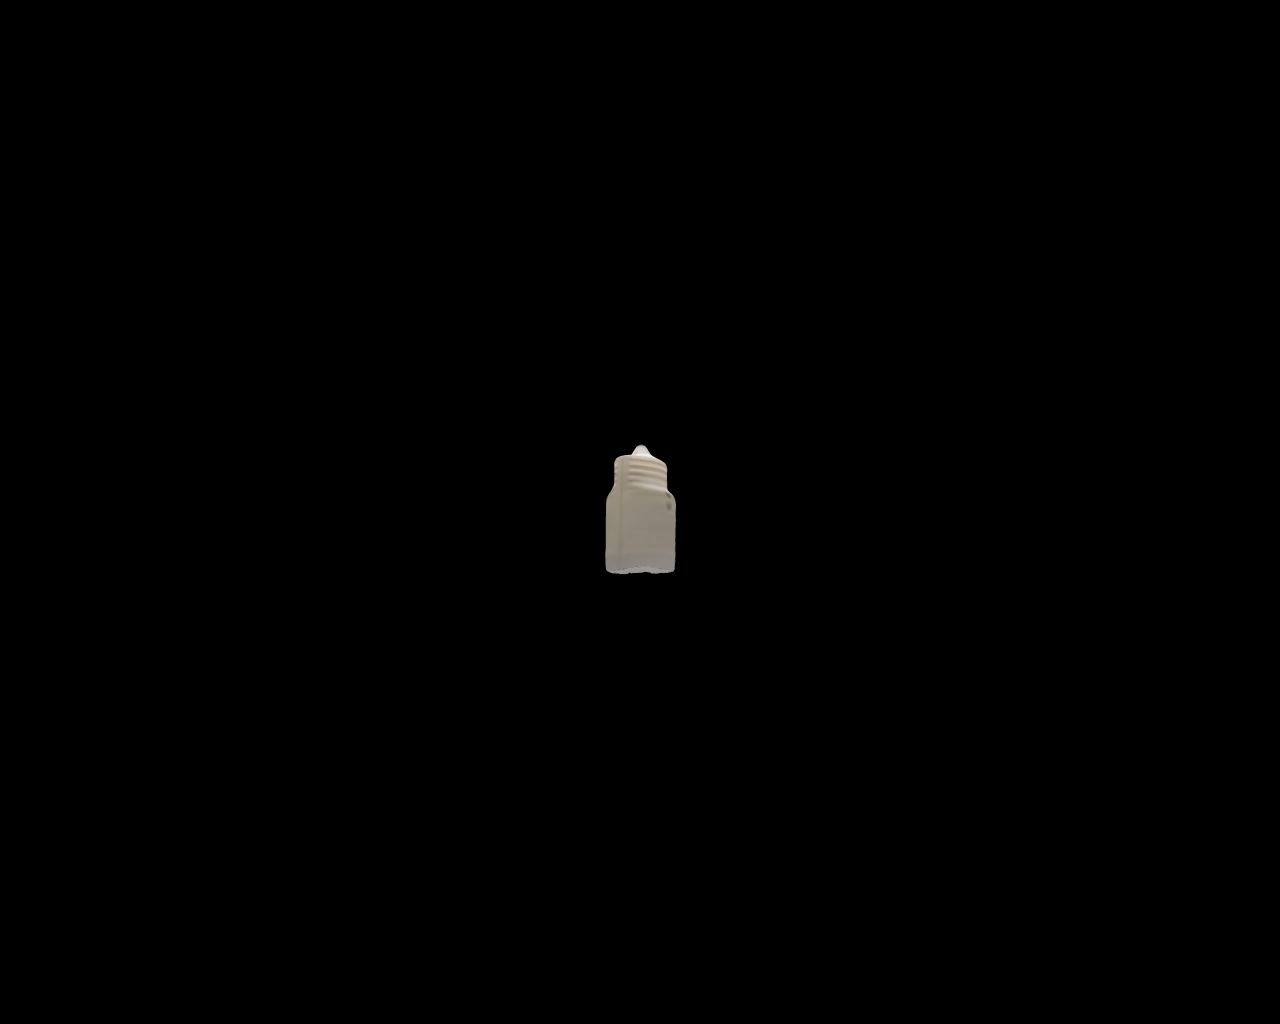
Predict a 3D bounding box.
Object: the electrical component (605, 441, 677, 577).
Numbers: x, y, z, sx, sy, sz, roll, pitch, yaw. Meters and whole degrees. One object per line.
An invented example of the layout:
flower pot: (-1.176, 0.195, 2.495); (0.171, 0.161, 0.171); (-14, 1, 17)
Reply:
electrical component: (0.001, -0.003, 0.650); (0.043, 0.081, 0.043); (0, -9, 0)
